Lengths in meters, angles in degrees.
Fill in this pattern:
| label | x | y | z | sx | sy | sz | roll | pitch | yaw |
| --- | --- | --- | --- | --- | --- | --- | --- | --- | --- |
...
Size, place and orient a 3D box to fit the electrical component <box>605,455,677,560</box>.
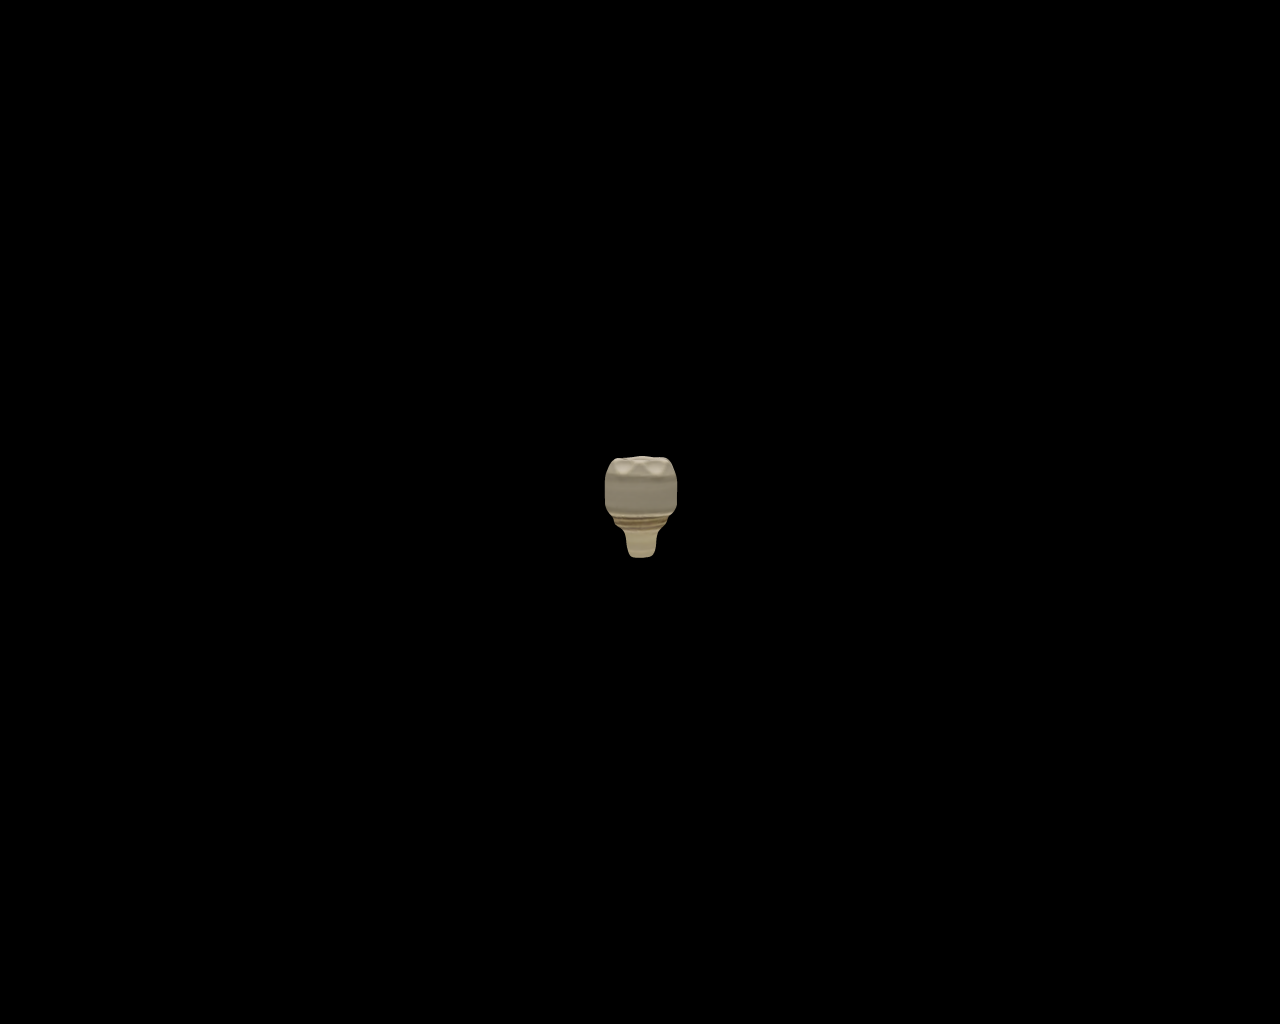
| label | x | y | z | sx | sy | sz | roll | pitch | yaw |
| --- | --- | --- | --- | --- | --- | --- | --- | --- | --- |
| electrical component | 0.001 | -0.003 | 0.650 | 0.043 | 0.062 | 0.043 | 0 | 7 | 0 |
